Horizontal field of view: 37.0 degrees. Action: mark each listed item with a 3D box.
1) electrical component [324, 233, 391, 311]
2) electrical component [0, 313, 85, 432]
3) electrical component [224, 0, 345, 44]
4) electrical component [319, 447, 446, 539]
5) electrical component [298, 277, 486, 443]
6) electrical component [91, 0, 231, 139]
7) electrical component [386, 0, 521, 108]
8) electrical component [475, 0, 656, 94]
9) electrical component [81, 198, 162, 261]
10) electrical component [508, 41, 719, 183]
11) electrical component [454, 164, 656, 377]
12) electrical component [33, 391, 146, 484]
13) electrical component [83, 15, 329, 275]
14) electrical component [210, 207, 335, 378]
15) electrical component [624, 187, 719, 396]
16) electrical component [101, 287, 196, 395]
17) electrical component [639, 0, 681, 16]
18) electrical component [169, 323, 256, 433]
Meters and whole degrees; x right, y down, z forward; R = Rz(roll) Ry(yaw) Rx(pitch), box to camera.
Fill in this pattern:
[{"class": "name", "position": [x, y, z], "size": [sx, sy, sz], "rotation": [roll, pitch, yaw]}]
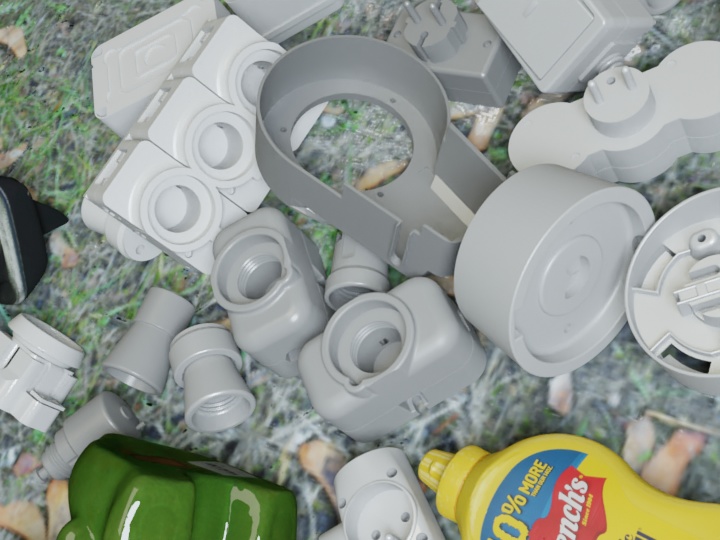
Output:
[{"class": "electrical component", "position": [0.000, 0.000, 0.664], "size": [0.040, 0.040, 0.046], "rotation": [-11, 54, 24]}, {"class": "electrical component", "position": [-0.227, 0.067, 0.741], "size": [0.078, 0.058, 0.057], "rotation": [30, 84, 36]}, {"class": "electrical component", "position": [-0.065, -0.235, 0.814], "size": [0.078, 0.057, 0.113], "rotation": [-27, 55, 14]}, {"class": "electrical component", "position": [0.004, 0.148, 0.578], "size": [0.079, 0.044, 0.077], "rotation": [-33, 54, 9]}, {"class": "electrical component", "position": [0.016, 0.050, 0.615], "size": [0.095, 0.059, 0.053], "rotation": [-32, 54, 10]}, {"class": "electrical component", "position": [-0.138, -0.145, 0.806], "size": [0.113, 0.057, 0.078], "rotation": [-23, 56, 16]}, {"class": "electrical component", "position": [0.052, -0.148, 0.692], "size": [0.083, 0.076, 0.047], "rotation": [15, 72, 34]}, {"class": "electrical component", "position": [0.122, -0.150, 0.640], "size": [0.061, 0.061, 0.096], "rotation": [-49, 64, 41]}, {"class": "electrical component", "position": [-0.166, -0.036, 0.771], "size": [0.055, 0.045, 0.045], "rotation": [33, 83, 37]}, {"class": "electrical component", "position": [0.149, -0.089, 0.608], "size": [0.138, 0.074, 0.052], "rotation": [-22, 56, 17]}, {"class": "electrical component", "position": [0.098, -0.005, 0.573], "size": [0.108, 0.108, 0.060], "rotation": [-51, 47, -4]}, {"class": "electrical component", "position": [-0.179, 0.112, 0.700], "size": [0.078, 0.040, 0.040], "rotation": [-36, 53, 7]}, {"class": "electrical component", "position": [-0.100, -0.083, 0.721], "size": [0.150, 0.089, 0.062], "rotation": [-57, 26, -9]}, {"class": "electrical component", "position": [-0.054, 0.011, 0.674], "size": [0.054, 0.059, 0.095], "rotation": [-28, 54, 13]}, {"class": "electrical component", "position": [0.184, 0.012, 0.540], "size": [0.099, 0.064, 0.099], "rotation": [-13, 60, 22]}, {"class": "electrical component", "position": [-0.137, 0.045, 0.714], "size": [0.044, 0.044, 0.065], "rotation": [11, 66, 33]}, {"class": "electrical component", "position": [0.175, -0.189, 0.661], "size": [0.055, 0.055, 0.047], "rotation": [-44, 56, 1]}, {"class": "electrical component", "position": [-0.094, 0.067, 0.675], "size": [0.045, 0.045, 0.055], "rotation": [-31, 53, 11]}]
